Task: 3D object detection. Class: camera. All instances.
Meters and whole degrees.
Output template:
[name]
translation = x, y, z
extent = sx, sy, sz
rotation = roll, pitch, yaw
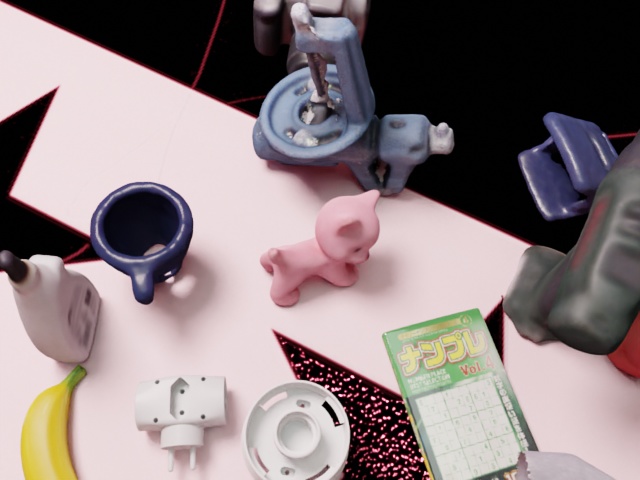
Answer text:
[camera]
translation = -0.015, -0.252, 0.689
extent = 0.143, 0.101, 0.137
rotation = 9, 64, -1

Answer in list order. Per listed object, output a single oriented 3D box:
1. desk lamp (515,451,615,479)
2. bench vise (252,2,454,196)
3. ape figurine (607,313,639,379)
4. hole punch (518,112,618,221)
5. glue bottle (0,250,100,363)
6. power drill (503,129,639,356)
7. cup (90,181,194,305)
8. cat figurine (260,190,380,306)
[desk lamp]
translation = 0.217, 0.228, 0.416
extent = 0.203, 0.213, 0.118
rotation = 6, 64, -2
[bench vise]
translation = 0.034, -0.143, 0.575
extent = 0.207, 0.220, 0.121
rotation = -5, 65, -7
[ape figurine]
translation = 0.324, 0.090, 0.559
extent = 0.076, 0.092, 0.078
rotation = 36, 67, 12
[hole punch]
translation = 0.293, -0.088, 0.643
extent = 0.101, 0.091, 0.108
rotation = -10, 66, -10
[glue bottle]
translation = -0.231, 0.048, 0.485
extent = 0.037, 0.173, 0.078
rotation = 4, 64, -3
[power drill]
translation = 0.251, 0.009, 0.528
extent = 0.075, 0.208, 0.230
rotation = 26, 65, 8
[cup]
translation = -0.162, 0.016, 0.550
extent = 0.092, 0.095, 0.117
rotation = -6, 65, -8
[cat figurine]
translation = 0.005, 0.002, 0.559
extent = 0.128, 0.118, 0.067
rotation = -19, 67, -14
